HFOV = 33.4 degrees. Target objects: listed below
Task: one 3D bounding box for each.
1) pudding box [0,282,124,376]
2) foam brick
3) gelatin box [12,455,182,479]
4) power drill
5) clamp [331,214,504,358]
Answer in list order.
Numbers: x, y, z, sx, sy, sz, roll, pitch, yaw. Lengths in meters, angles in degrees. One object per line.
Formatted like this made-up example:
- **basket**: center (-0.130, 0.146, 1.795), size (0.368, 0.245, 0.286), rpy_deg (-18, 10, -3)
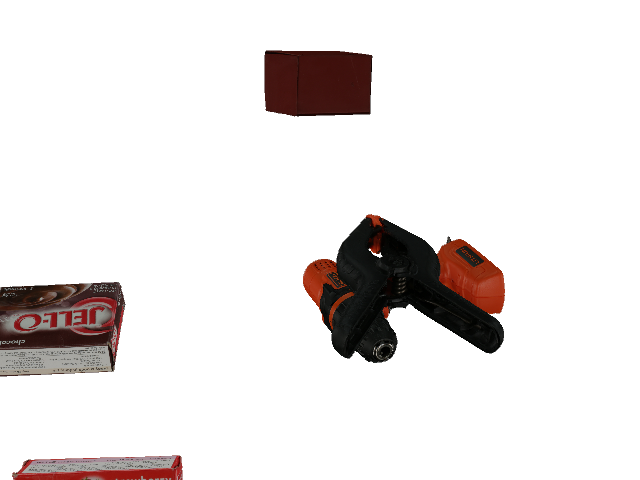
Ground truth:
- **pudding box**: center (-0.236, 0.079, 0.954), size (0.113, 0.039, 0.090), rpy_deg (-4, 33, -1)
- **foam brick**: center (-0.002, -0.133, 0.901), size (0.078, 0.051, 0.053), rpy_deg (-6, 15, -33)
- **gelatin box**: center (-0.118, 0.156, 0.577), size (0.089, 0.073, 0.030), rpy_deg (-2, 5, 0)
- **power drill**: center (0.092, 0.058, 1.107), size (0.187, 0.057, 0.185), rpy_deg (-9, 27, -18)
- **clamp**: center (0.066, 0.034, 0.789), size (0.120, 0.039, 0.171), rpy_deg (8, 32, -6)
